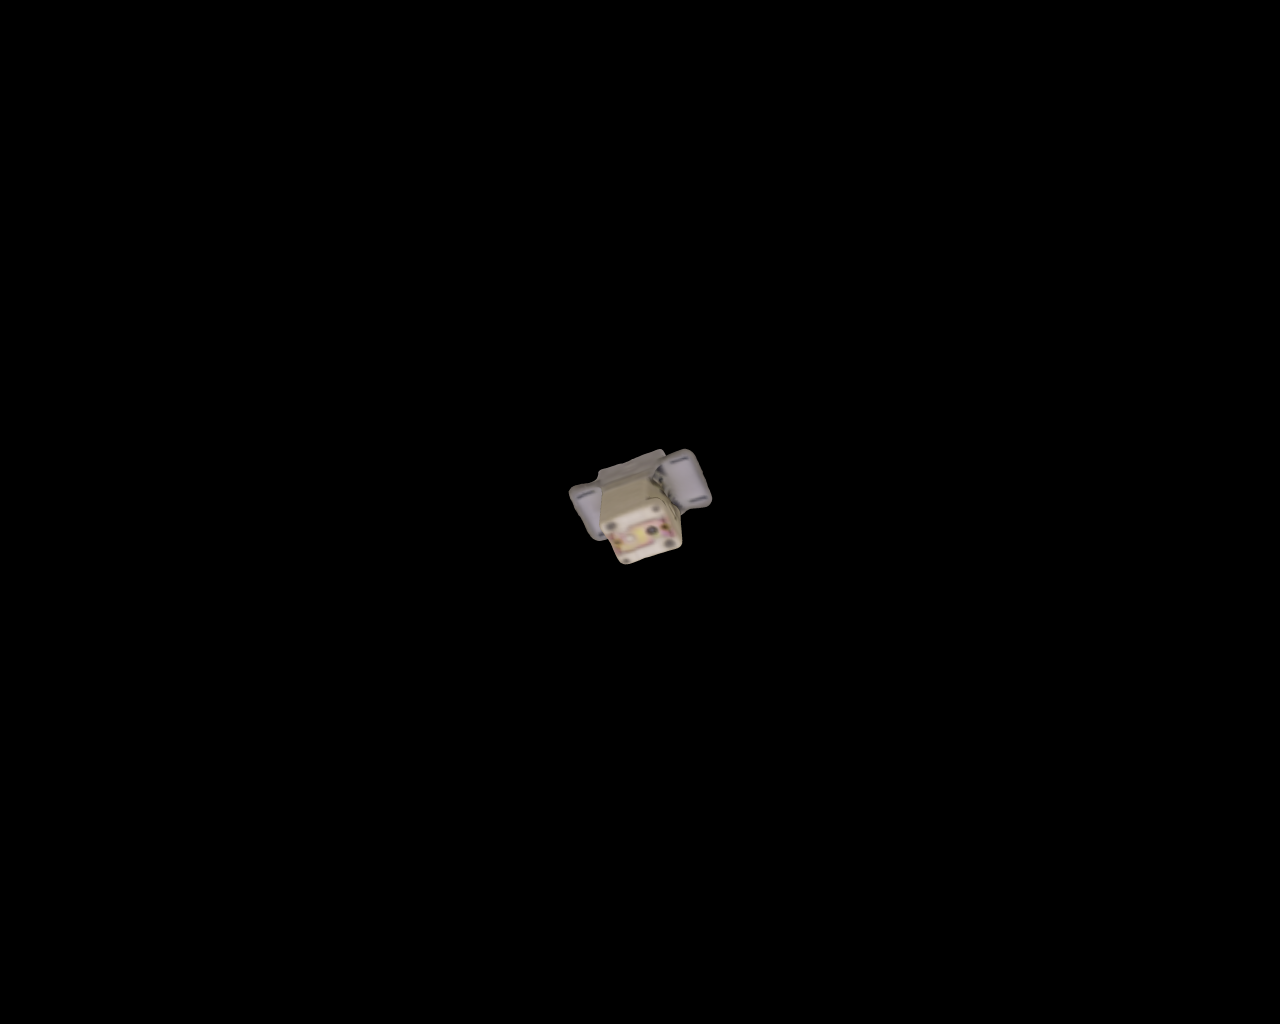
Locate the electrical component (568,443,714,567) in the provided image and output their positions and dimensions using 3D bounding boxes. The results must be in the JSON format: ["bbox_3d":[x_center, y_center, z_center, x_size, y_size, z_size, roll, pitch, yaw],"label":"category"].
[{"bbox_3d":[0.001,-0.003,0.650,0.081,0.042,0.064,-20,31,13],"label":"electrical component"}]
